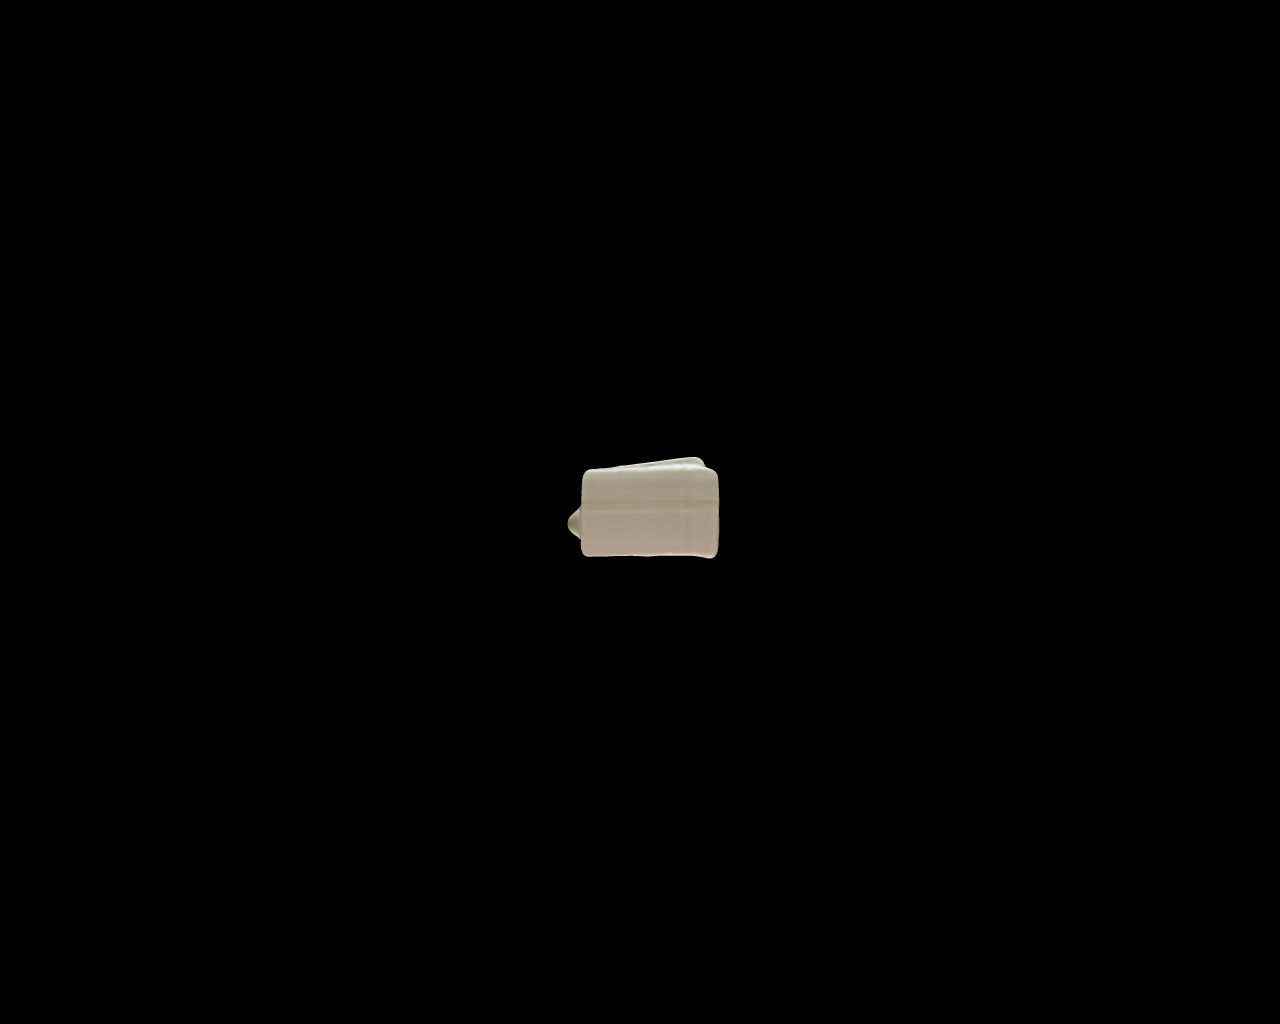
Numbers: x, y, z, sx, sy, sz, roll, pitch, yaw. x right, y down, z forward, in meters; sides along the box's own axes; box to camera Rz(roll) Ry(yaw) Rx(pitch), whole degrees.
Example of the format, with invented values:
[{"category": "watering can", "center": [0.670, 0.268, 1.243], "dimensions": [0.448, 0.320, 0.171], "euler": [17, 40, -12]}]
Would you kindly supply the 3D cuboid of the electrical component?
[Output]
[{"category": "electrical component", "center": [0.001, -0.003, 0.650], "dimensions": [0.096, 0.061, 0.062], "euler": [0, 0, 4]}]
